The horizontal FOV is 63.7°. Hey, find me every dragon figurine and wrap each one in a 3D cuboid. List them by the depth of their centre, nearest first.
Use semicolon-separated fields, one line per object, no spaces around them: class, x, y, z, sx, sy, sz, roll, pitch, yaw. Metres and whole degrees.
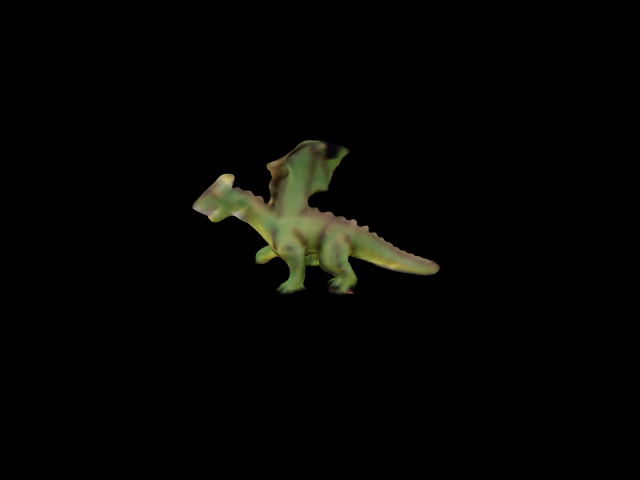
dragon figurine;0.003;-0.043;0.850;0.410;0.238;0.124;-2;25;-5
